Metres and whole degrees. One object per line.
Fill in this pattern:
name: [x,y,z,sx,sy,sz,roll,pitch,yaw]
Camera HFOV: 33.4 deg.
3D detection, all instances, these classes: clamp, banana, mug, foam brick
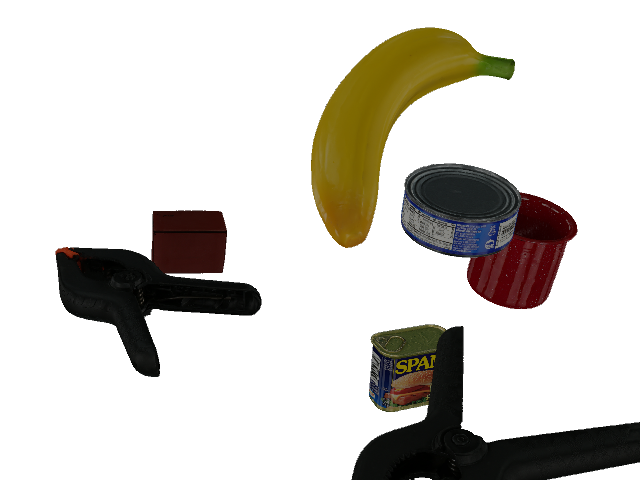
clamp: [-0.132,0.040,0.814,0.120,0.039,0.172,-18,36,-40]
banana: [0.039,-0.070,0.579,0.070,0.037,0.197,25,47,20]
clamp: [0.082,0.130,0.666,0.209,0.036,0.165,-25,39,-31]
mug: [0.182,0.005,1.021,0.093,0.081,0.117,-6,35,-26]
foam brick: [-0.142,0.001,1.145,0.078,0.051,0.053,0,26,-10]

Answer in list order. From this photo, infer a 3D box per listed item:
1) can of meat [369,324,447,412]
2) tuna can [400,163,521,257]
can of meat: [0.111,0.158,1.317,0.102,0.084,0.057,-7,27,-22]
tuna can: [0.103,-0.023,0.787,0.086,0.034,0.086,4,31,-3]
